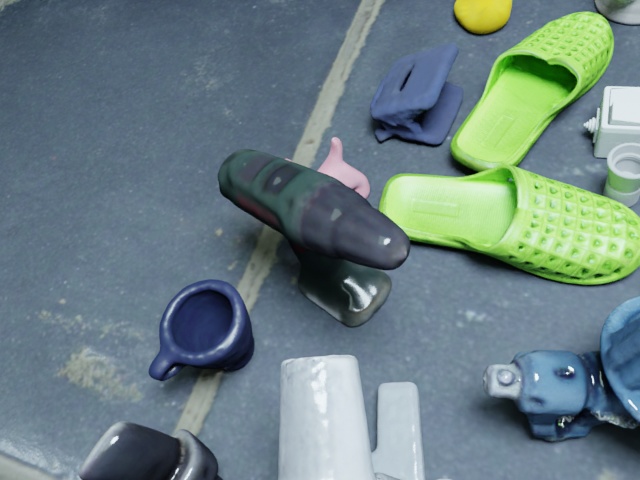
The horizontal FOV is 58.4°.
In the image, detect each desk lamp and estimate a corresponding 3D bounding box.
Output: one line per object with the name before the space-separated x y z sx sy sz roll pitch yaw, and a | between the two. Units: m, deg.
desk lamp | 0.018 0.185 0.442 0.117 0.214 0.203 -7 58 13

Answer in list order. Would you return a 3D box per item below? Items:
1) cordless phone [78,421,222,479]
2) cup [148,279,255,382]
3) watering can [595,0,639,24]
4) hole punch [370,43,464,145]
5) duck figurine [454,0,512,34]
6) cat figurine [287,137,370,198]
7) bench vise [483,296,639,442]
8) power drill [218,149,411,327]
cordless phone | -0.168 0.226 0.490 0.093 0.185 0.148 22 68 27
cup | -0.115 0.110 0.598 0.091 0.095 0.118 35 75 31
watering can | 0.387 -0.356 0.667 0.100 0.194 0.173 8 63 21
hole punch | 0.116 -0.183 0.707 0.100 0.091 0.109 15 65 24
duck figurine | 0.219 -0.341 0.774 0.077 0.086 0.104 -11 58 11
cat figurine | -0.007 -0.060 0.654 0.067 0.118 0.128 27 71 29
bench vise | 0.236 0.102 0.423 0.207 0.220 0.121 -22 56 3
power drill | 0.005 0.002 0.559 0.228 0.209 0.076 32 73 30
